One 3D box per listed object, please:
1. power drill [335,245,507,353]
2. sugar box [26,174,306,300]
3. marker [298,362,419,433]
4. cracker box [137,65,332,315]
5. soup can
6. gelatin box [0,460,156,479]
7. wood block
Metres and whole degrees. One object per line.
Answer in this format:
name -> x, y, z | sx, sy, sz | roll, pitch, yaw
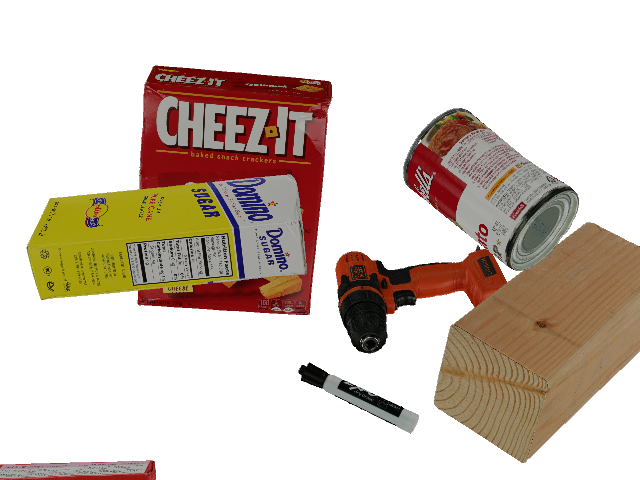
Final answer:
power drill -> 0.112, 0.063, 1.196 | 0.187, 0.057, 0.184 | -3, 28, -3
sugar box -> -0.100, -0.005, 0.720 | 0.176, 0.048, 0.093 | -8, 24, -1
marker -> 0.034, 0.146, 0.998 | 0.121, 0.020, 0.020 | 24, 7, 15
cracker box -> -0.080, -0.041, 0.974 | 0.164, 0.214, 0.072 | 5, 23, -3
soup can -> 0.115, -0.035, 0.724 | 0.068, 0.069, 0.102 | 0, 35, -50
gelatin box -> -0.131, 0.156, 0.564 | 0.089, 0.073, 0.030 | -1, 4, -2
wood block -> 0.195, 0.076, 0.877 | 0.091, 0.090, 0.205 | 31, 43, 30
